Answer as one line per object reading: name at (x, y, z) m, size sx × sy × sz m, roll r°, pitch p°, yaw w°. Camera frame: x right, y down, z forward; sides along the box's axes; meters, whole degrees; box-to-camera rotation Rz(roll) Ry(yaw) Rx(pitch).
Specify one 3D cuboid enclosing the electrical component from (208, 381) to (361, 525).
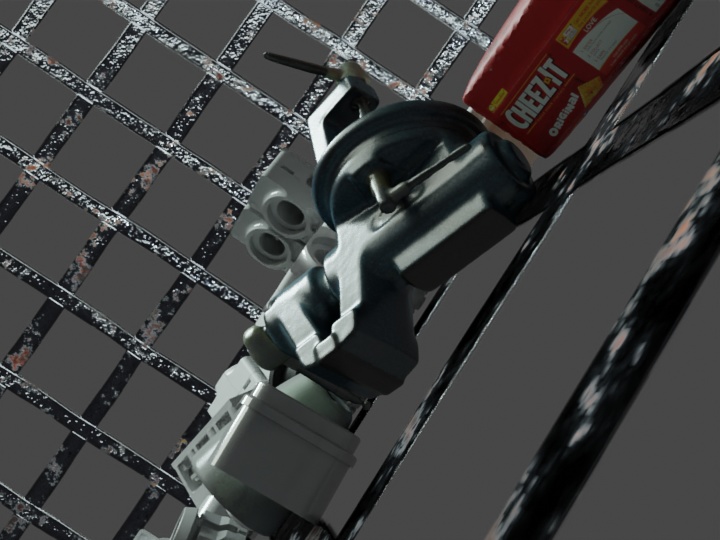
electrical component at (-0.050, 0.115, 0.680) m, size 0.057 × 0.078 × 0.113 m, roll -60°, pitch 2°, yaw -12°

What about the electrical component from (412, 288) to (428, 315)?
electrical component at (0.022, 0.009, 0.853) m, size 0.044 × 0.065 × 0.044 m, roll -56°, pitch 2°, yaw 3°

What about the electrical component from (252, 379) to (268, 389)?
electrical component at (-0.076, 0.151, 1.142) m, size 0.077 × 0.065 × 0.047 m, roll -10°, pitch -38°, yaw -50°

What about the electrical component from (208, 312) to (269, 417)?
electrical component at (-0.082, 0.107, 1.208) m, size 0.105 × 0.060 × 0.186 m, roll 2°, pitch -50°, yaw -49°

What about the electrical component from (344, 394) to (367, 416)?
electrical component at (-0.011, 0.079, 0.835) m, size 0.066 × 0.048 × 0.055 m, roll -55°, pitch 10°, yaw 48°

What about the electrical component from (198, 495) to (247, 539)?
electrical component at (-0.146, 0.263, 1.030) m, size 0.059 × 0.054 × 0.095 m, roll -57°, pitch 2°, yaw -34°

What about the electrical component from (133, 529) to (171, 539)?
electrical component at (-0.208, 0.325, 1.031) m, size 0.061 × 0.089 × 0.150 m, roll -56°, pitch 2°, yaw 19°

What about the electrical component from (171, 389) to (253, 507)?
electrical component at (-0.108, 0.170, 1.049) m, size 0.089 × 0.061 × 0.150 m, roll -20°, pitch -19°, yaw -42°

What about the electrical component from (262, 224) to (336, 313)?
electrical component at (0.000, 0.000, 0.990) m, size 0.060 × 0.105 × 0.186 m, roll -55°, pitch 2°, yaw 34°

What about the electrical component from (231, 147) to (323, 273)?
electrical component at (-0.035, -0.029, 1.139) m, size 0.105 × 0.186 × 0.060 m, roll -55°, pitch 2°, yaw 46°

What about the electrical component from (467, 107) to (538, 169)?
electrical component at (0.088, -0.079, 0.797) m, size 0.078 × 0.057 × 0.113 m, roll -57°, pitch 2°, yaw -24°

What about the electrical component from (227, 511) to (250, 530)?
electrical component at (-0.079, 0.181, 0.884) m, size 0.062 × 0.048 × 0.048 m, roll -47°, pitch 6°, yaw 29°

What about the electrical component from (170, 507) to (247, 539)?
electrical component at (-0.134, 0.237, 0.920) m, size 0.078 × 0.057 × 0.058 m, roll -94°, pitch 28°, yaw -77°
